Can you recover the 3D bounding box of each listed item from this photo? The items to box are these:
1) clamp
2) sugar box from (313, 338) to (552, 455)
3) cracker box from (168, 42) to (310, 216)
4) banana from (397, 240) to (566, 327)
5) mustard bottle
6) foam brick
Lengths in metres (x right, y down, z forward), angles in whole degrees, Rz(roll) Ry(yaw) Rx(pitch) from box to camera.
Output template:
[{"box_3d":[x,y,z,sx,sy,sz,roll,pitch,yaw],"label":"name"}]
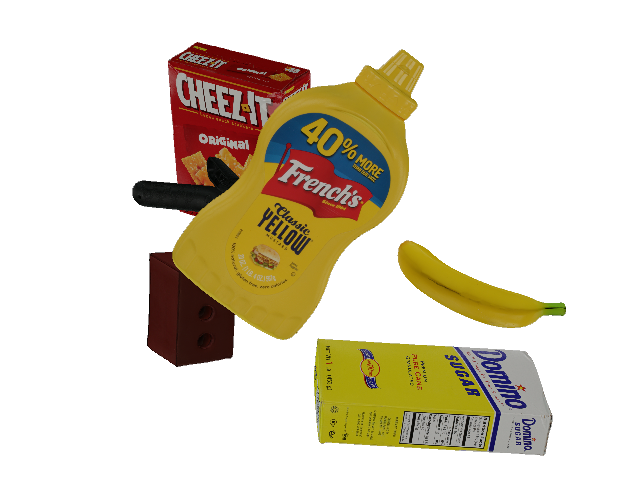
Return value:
[{"box_3d":[-0.096,-0.039,1.034,0.120,0.039,0.172,-26,34,-37],"label":"clamp"},{"box_3d":[0.084,0.121,0.837,0.176,0.048,0.093,1,27,-3],"label":"sugar box"},{"box_3d":[-0.097,-0.116,1.300,0.164,0.214,0.072,18,38,24],"label":"cracker box"},{"box_3d":[0.134,0.044,1.024,0.198,0.037,0.069,26,18,40],"label":"banana"},{"box_3d":[-0.001,-0.037,0.666,0.096,0.192,0.058,37,10,-7],"label":"mustard bottle"},{"box_3d":[-0.100,0.051,0.830,0.052,0.078,0.051,-6,15,-34],"label":"foam brick"}]
